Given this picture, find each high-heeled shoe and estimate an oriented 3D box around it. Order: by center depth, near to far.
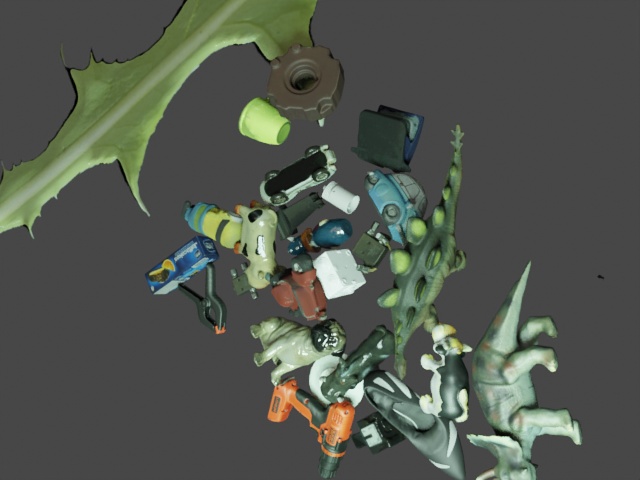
[{"bbox_3d":[0.176,0.346,0.999,0.086,0.145,0.249,-46,66,19],"label":"high-heeled shoe"}]

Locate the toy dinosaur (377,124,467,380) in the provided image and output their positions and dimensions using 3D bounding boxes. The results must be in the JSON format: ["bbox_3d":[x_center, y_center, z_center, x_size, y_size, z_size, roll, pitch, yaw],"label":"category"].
[{"bbox_3d":[0.198,0.033,0.980,0.105,0.198,0.471,15,96,25],"label":"toy dinosaur"}]

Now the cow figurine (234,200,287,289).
[{"bbox_3d":[-0.131,0.017,1.218,0.127,0.085,0.194,18,111,39],"label":"cow figurine"}]

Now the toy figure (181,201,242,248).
[{"bbox_3d":[-0.254,-0.039,1.297,0.180,0.082,0.089,16,105,24],"label":"toy figure"}]

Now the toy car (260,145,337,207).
[{"bbox_3d":[-0.050,-0.143,1.207,0.202,0.056,0.073,-27,68,23],"label":"toy car"}]

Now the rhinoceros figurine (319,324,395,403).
[{"bbox_3d":[0.081,0.251,1.076,0.190,0.112,0.073,-45,73,10],"label":"rhinoceros figurine"}]

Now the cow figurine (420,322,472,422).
[{"bbox_3d":[0.234,0.236,0.973,0.098,0.068,0.167,173,101,-69],"label":"cow figurine"}]

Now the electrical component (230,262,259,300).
[{"bbox_3d":[-0.179,0.103,1.277,0.063,0.021,0.094,-30,74,24],"label":"electrical component"}]

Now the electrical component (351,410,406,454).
[{"bbox_3d":[0.112,0.388,1.081,0.075,0.048,0.119,60,145,21],"label":"electrical component"}]

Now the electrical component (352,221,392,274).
[{"bbox_3d":[0.108,0.021,1.115,0.078,0.045,0.102,44,106,22],"label":"electrical component"}]

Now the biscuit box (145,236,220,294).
[{"bbox_3d":[-0.347,0.064,1.350,0.203,0.059,0.063,-33,72,22],"label":"biscuit box"}]

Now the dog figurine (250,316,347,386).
[{"bbox_3d":[-0.037,0.202,1.153,0.191,0.121,0.172,-26,44,8],"label":"dog figurine"}]

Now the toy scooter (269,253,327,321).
[{"bbox_3d":[-0.038,0.113,1.106,0.135,0.075,0.184,63,151,8],"label":"toy scooter"}]

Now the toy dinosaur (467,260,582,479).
[{"bbox_3d":[0.333,0.254,0.944,0.192,0.131,0.404,-15,73,26],"label":"toy dinosaur"}]

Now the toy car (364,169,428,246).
[{"bbox_3d":[0.160,-0.077,1.071,0.103,0.109,0.162,-26,62,3],"label":"toy car"}]

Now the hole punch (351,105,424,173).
[{"bbox_3d":[0.143,-0.211,1.100,0.142,0.092,0.115,23,127,25],"label":"hole punch"}]

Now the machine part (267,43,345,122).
[{"bbox_3d":[-0.032,-0.346,1.182,0.179,0.056,0.179,-3,74,12],"label":"machine part"}]

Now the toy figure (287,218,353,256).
[{"bbox_3d":[-0.002,-0.002,1.171,0.154,0.057,0.064,-20,72,31],"label":"toy figure"}]

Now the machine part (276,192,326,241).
[{"bbox_3d":[-0.051,-0.059,1.209,0.139,0.039,0.084,-30,68,30],"label":"machine part"}]
